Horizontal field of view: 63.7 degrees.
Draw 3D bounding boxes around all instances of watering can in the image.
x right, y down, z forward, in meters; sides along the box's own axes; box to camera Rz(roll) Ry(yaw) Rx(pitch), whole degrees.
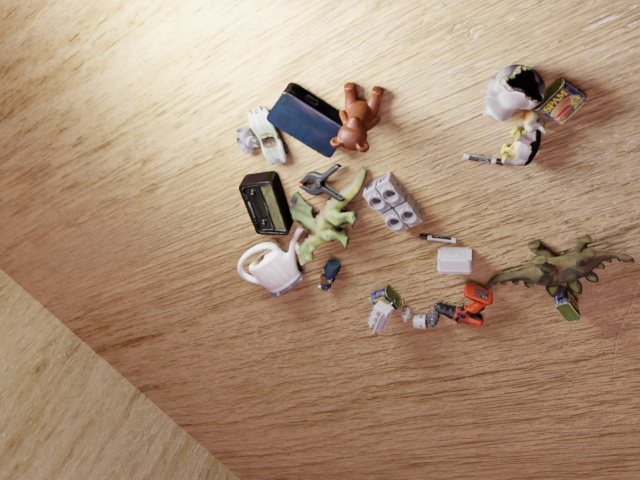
[{"bbox_3d":[-0.143,0.087,1.918,0.344,0.106,0.221,-28,117,23],"label":"watering can"}]

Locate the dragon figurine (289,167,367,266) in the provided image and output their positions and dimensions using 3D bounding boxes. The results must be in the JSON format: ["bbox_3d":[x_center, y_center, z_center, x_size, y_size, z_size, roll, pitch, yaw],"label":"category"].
[{"bbox_3d":[0.005,-0.087,1.734,0.243,0.124,0.403,18,115,10],"label":"dragon figurine"}]

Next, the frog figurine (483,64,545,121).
[{"bbox_3d":[0.502,-0.378,1.349,0.137,0.124,0.158,10,168,-2],"label":"frog figurine"}]
